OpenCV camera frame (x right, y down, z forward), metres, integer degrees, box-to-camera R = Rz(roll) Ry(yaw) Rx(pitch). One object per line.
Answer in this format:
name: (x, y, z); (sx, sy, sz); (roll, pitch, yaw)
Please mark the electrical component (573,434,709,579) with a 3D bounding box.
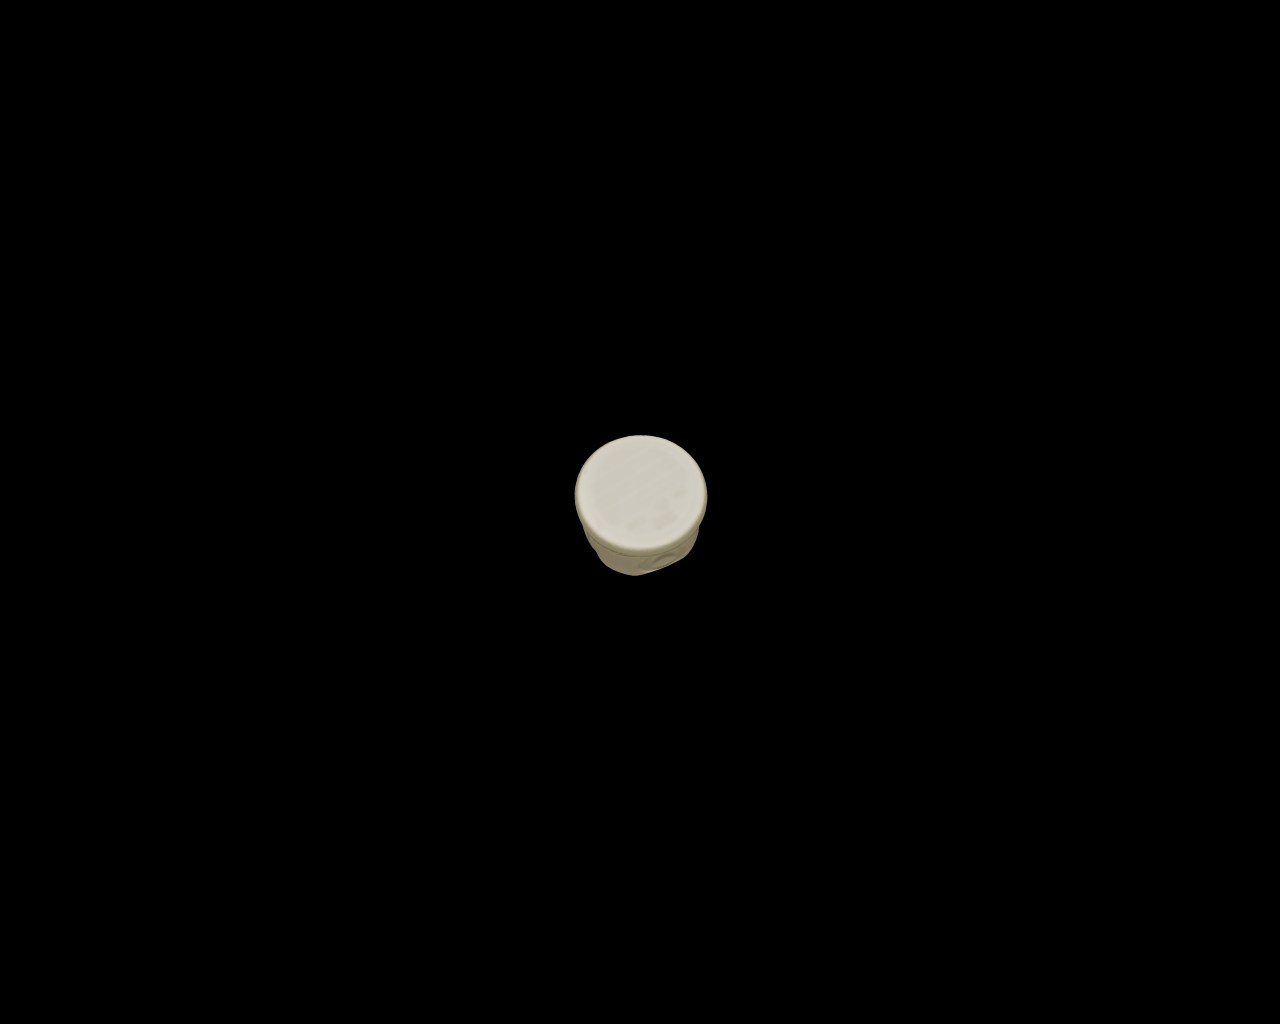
electrical component: (0.001, -0.003, 0.650); (0.080, 0.080, 0.051); (0, -25, 0)
